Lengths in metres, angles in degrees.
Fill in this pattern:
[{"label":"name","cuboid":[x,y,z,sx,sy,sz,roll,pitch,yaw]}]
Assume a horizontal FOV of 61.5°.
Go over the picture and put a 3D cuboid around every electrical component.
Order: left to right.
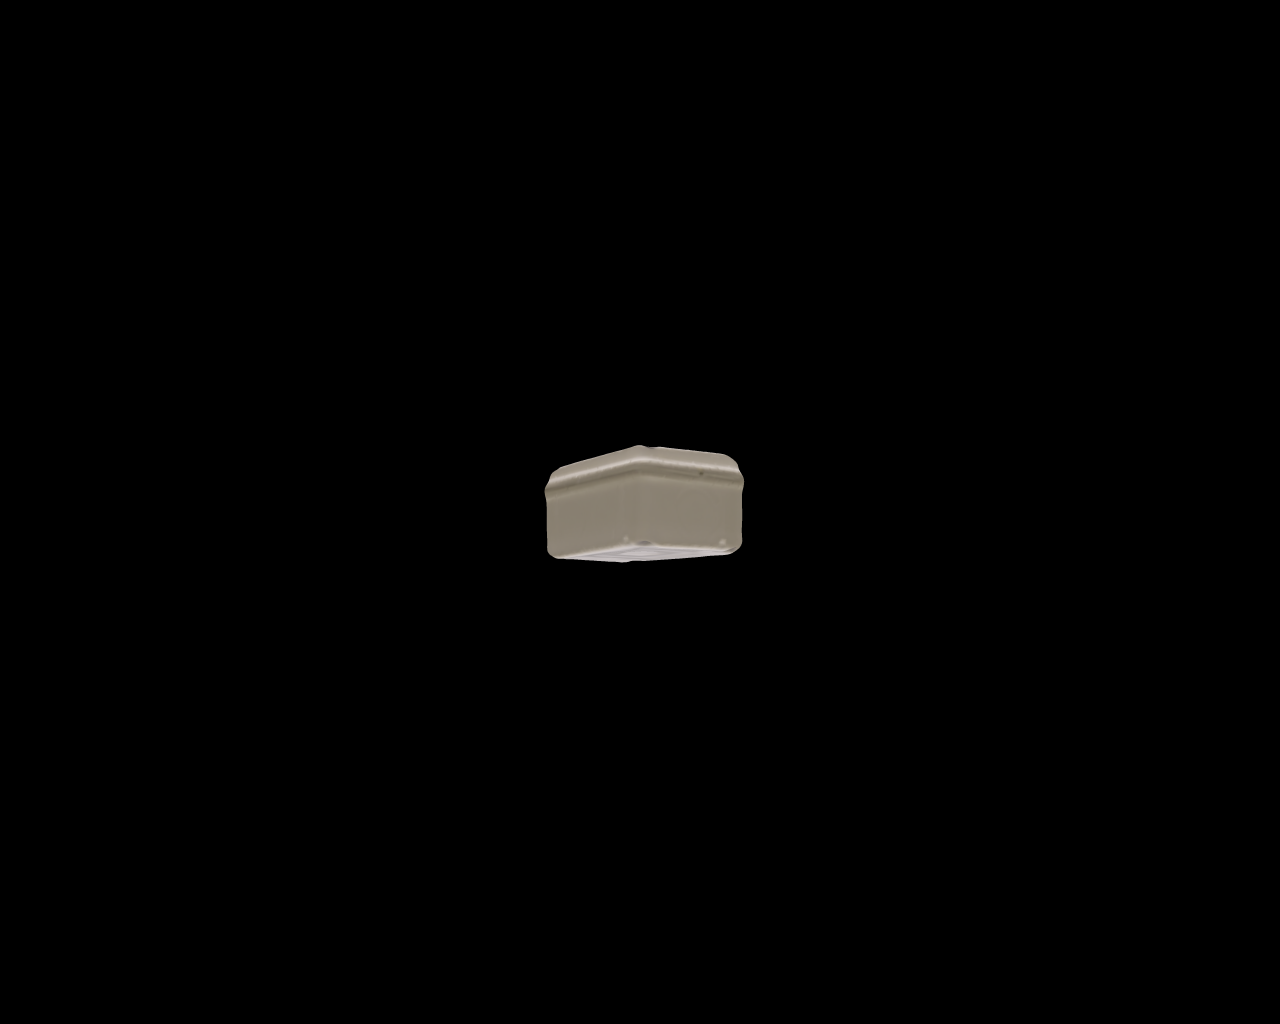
[{"label":"electrical component","cuboid":[0.001,-0.003,0.650,0.078,0.057,0.113,5,-8,-35]}]
